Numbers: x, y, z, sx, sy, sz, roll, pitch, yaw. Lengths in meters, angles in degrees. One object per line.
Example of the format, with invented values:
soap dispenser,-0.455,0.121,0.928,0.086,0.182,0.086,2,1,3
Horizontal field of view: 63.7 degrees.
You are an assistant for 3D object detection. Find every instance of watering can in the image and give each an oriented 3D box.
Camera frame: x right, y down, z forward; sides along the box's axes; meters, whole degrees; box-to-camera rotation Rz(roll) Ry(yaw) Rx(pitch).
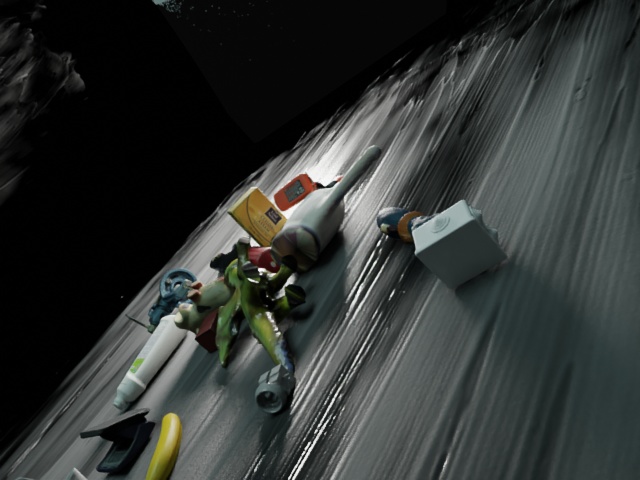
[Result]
watering can,0.003,-0.056,1.116,0.229,0.104,0.341,-56,5,-38

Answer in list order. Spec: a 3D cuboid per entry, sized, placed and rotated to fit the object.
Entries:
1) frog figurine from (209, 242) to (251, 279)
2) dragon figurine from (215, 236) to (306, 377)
frog figurine,-0.197,0.073,1.334,0.138,0.123,0.157,-55,-16,-11
dragon figurine,-0.138,0.154,1.008,0.238,0.122,0.420,-58,28,32
